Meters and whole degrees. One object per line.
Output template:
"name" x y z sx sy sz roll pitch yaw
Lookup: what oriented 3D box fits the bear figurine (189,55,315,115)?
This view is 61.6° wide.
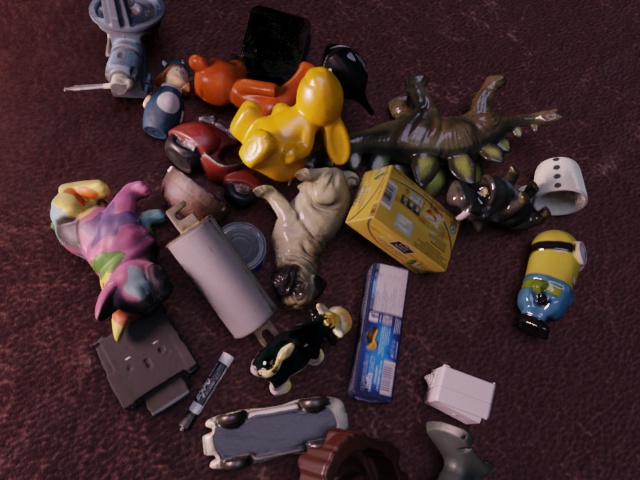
"bear figurine" -0.113 -0.256 0.902 0.196 0.120 0.132 32 65 11

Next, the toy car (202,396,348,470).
"toy car" -0.060 0.265 0.745 0.202 0.056 0.073 -8 77 -9

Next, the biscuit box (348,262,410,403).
"biscuit box" 0.088 0.139 0.806 0.059 0.062 0.202 13 69 -3

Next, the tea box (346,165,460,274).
"tea box" 0.132 -0.028 0.831 0.169 0.068 0.098 36 65 -29

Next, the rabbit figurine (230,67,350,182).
"rabbit figurine" -0.024 -0.168 0.796 0.162 0.173 0.122 29 21 -31

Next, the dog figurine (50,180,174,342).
"dog figurine" -0.296 0.027 0.747 0.192 0.108 0.219 -1 55 -2

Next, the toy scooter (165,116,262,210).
"toy scooter" -0.150 -0.144 0.876 0.184 0.075 0.135 36 68 4

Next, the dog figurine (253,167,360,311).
"dog figurine" -0.003 -0.001 0.818 0.172 0.121 0.190 -21 77 16

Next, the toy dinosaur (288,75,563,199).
"toy dinosaur" 0.176 -0.172 0.913 0.472 0.105 0.198 -5 74 2

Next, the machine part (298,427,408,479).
"machine part" 0.040 0.334 0.691 0.179 0.056 0.179 9 76 -40

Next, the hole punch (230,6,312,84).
"hole punch" -0.078 -0.341 0.962 0.142 0.092 0.115 16 99 -4

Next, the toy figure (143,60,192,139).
"toy figure" -0.253 -0.245 0.909 0.058 0.064 0.154 1 67 32

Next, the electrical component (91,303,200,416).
"electrical component" -0.237 0.174 0.754 0.115 0.058 0.134 -33 76 -15

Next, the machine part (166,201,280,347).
"machine part" -0.139 0.053 0.770 0.079 0.079 0.243 -38 103 -18

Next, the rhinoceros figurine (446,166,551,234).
"rhinoceros figurine" 0.282 -0.060 0.862 0.190 0.112 0.073 13 54 -37

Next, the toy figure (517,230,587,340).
"toy figure" 0.366 0.065 0.861 0.089 0.082 0.180 31 72 3

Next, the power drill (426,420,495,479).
"power drill" 0.138 0.341 0.687 0.231 0.086 0.207 50 51 -23

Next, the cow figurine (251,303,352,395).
"cow figurine" -0.022 0.144 0.772 0.167 0.098 0.068 -38 72 -18

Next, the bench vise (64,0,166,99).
"bench vise" -0.317 -0.353 0.855 0.129 0.240 0.224 11 53 1

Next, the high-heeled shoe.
"high-heeled shoe" 0.023 -0.298 0.889 0.086 0.145 0.249 -36 47 11
